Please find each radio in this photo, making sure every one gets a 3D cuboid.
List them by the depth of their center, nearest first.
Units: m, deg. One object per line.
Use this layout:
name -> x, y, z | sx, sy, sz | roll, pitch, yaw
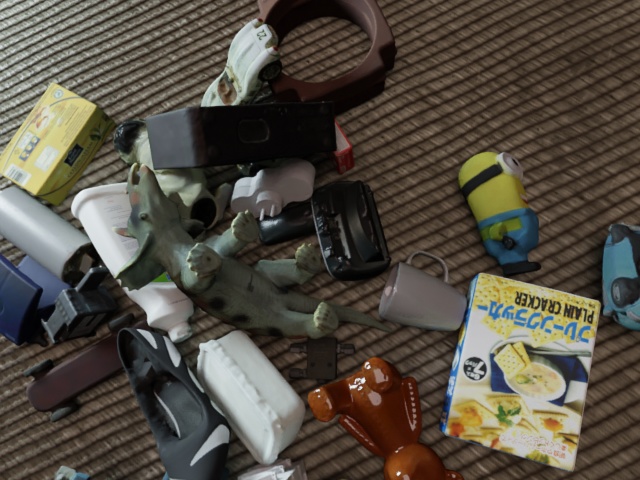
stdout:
radio -> -0.096, -0.139, 0.707 | 0.229, 0.131, 0.073 | -15, 103, -35

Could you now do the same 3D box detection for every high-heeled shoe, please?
high-heeled shoe -> -0.191, 0.205, 0.660 | 0.086, 0.249, 0.145 | -40, 120, 1

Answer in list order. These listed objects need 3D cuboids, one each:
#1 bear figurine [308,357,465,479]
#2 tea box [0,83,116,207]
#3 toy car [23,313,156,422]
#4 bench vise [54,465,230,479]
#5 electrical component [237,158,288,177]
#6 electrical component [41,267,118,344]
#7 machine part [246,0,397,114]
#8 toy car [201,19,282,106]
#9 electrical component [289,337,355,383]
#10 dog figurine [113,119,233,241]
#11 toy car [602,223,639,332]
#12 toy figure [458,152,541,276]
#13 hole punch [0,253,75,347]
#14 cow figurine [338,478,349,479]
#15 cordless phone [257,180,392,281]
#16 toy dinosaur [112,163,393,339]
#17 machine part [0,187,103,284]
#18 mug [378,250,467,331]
bear figurine -> 0.088, 0.255, 0.676 | 0.120, 0.132, 0.196 | -30, 69, 16
tea box -> -0.423, -0.152, 0.861 | 0.098, 0.068, 0.169 | 30, 81, 12
toy car -> -0.326, 0.181, 0.777 | 0.202, 0.053, 0.089 | -31, 90, -2
bench vise -> -0.231, 0.364, 0.677 | 0.241, 0.129, 0.223 | 26, 72, -6
electrical component -> -0.086, -0.137, 0.834 | 0.078, 0.045, 0.102 | 12, 79, -20
electrical component -> -0.333, 0.093, 0.769 | 0.119, 0.075, 0.048 | -43, 73, 20
machine part -> 0.003, -0.301, 0.840 | 0.201, 0.087, 0.201 | -24, 75, 2
toy car -> -0.120, -0.233, 0.797 | 0.056, 0.201, 0.073 | -11, 66, -40
electrical component -> 0.003, 0.169, 0.757 | 0.094, 0.021, 0.063 | -1, 76, 6
dog figurine -> -0.241, -0.094, 0.827 | 0.191, 0.121, 0.172 | 15, 98, 36
toy car -> 0.410, 0.060, 0.693 | 0.109, 0.102, 0.162 | 7, 51, 0
toy figure -> 0.252, -0.038, 0.750 | 0.089, 0.082, 0.180 | -10, 78, 2
hole punch -> -0.454, 0.085, 0.799 | 0.142, 0.092, 0.116 | 35, 86, 9
cow figurine -> 0.058, 0.346, 0.651 | 0.167, 0.068, 0.098 | -14, 64, 40
cordless phone -> -0.001, -0.002, 0.781 | 0.184, 0.088, 0.146 | -17, 75, 13
toy dinosaur -> -0.105, 0.064, 0.727 | 0.404, 0.192, 0.131 | 37, 55, -25
machine part -> -0.423, -0.007, 0.822 | 0.243, 0.079, 0.079 | 33, 82, 12
mug -> 0.147, 0.075, 0.740 | 0.107, 0.080, 0.109 | 22, 70, -1
